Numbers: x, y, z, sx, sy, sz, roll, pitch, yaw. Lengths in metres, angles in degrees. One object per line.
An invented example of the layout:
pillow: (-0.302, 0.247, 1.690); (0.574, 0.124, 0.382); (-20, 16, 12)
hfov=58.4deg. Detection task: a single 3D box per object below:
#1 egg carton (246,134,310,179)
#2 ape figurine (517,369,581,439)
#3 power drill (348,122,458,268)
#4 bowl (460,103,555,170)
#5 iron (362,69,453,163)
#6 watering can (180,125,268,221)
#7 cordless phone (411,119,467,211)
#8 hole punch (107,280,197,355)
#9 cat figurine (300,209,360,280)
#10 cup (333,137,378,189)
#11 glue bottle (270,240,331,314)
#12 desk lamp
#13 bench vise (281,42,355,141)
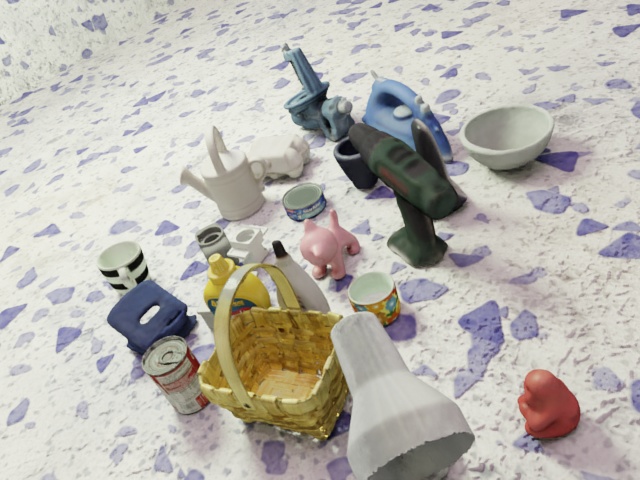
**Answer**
egg carton: (-0.098, -0.182, 1.275); (0.150, 0.069, 0.107); (-1, 42, 24)
ape figurine: (0.255, 0.179, 0.652); (0.075, 0.092, 0.078); (13, 49, 36)
power drill: (0.133, -0.067, 0.913); (0.076, 0.209, 0.228); (-32, 39, -15)
bowl: (0.348, -0.180, 1.063); (0.167, 0.075, 0.167); (-13, 38, 10)
iron: (0.182, -0.263, 1.185); (0.119, 0.142, 0.257); (-31, 39, -13)
watering can: (-0.199, -0.140, 1.166); (0.173, 0.194, 0.100); (-28, 38, -9)
cordless phone: (0.184, -0.145, 1.004); (0.094, 0.185, 0.147); (-25, 38, -5)
hole punch: (-0.278, 0.132, 0.955); (0.100, 0.091, 0.109); (13, 49, 36)
cat figurine: (0.009, 0.003, 0.958); (0.067, 0.118, 0.128); (3, 43, 27)
cup: (0.086, -0.158, 1.139); (0.091, 0.095, 0.118); (9, 46, 33)
glue bottle: (-0.040, 0.065, 0.859); (0.078, 0.173, 0.037); (2, 43, 27)
desk lamp: (0.078, 0.191, 0.619); (0.118, 0.214, 0.202); (-24, 38, -4)
bench vise: (-0.006, -0.347, 1.310); (0.206, 0.220, 0.122); (8, 46, 32)
